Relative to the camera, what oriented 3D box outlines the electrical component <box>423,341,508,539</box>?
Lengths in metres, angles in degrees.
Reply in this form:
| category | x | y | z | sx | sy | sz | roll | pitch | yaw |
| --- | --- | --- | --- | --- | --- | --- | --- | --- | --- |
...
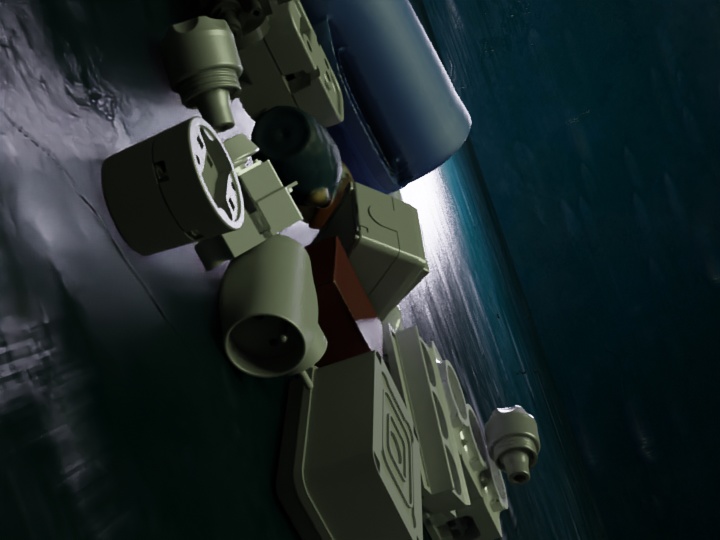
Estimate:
| category | x | y | z | sx | sy | sz | roll | pitch | yaw |
| --- | --- | --- | --- | --- | --- | --- | --- | --- | --- |
| electrical component | 0.066 | 0.143 | 0.871 | 0.089 | 0.062 | 0.150 | -91 | 159 | -55 |

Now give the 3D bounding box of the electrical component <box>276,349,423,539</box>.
| category | x | y | z | sx | sy | sz | roll | pitch | yaw |
| --- | --- | --- | --- | --- | --- | --- | --- | --- | --- |
| electrical component | -0.005 | 0.109 | 0.618 | 0.113 | 0.057 | 0.078 | -87 | 155 | -60 |

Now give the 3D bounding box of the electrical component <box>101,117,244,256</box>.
| category | x | y | z | sx | sy | sz | roll | pitch | yaw |
| --- | --- | --- | --- | --- | --- | --- | --- | --- | --- |
| electrical component | -0.087 | -0.037 | 0.499 | 0.055 | 0.047 | 0.055 | -19 | 90 | -78 |

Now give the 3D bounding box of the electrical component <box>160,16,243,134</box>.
| category | x | y | z | sx | sy | sz | roll | pitch | yaw |
| --- | --- | --- | --- | --- | --- | --- | --- | --- | --- |
| electrical component | -0.088 | -0.110 | 0.617 | 0.043 | 0.043 | 0.062 | 15 | 58 | -76 |

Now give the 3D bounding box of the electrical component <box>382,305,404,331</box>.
| category | x | y | z | sx | sy | sz | roll | pitch | yaw |
| --- | --- | --- | --- | --- | --- | --- | --- | --- | --- |
| electrical component | 0.014 | 0.052 | 0.823 | 0.062 | 0.048 | 0.048 | 68 | 10 | -49 |

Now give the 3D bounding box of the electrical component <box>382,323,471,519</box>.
| category | x | y | z | sx | sy | sz | roll | pitch | yaw |
| --- | --- | --- | --- | --- | --- | --- | --- | --- | --- |
| electrical component | 0.029 | 0.110 | 0.752 | 0.078 | 0.063 | 0.121 | 52 | 22 | -57 |

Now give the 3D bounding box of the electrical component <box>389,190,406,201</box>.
| category | x | y | z | sx | sy | sz | roll | pitch | yaw |
| --- | --- | --- | --- | --- | --- | --- | --- | --- | --- |
| electrical component | 0.030 | -0.032 | 1.022 | 0.079 | 0.043 | 0.077 | -51 | 121 | -75 |

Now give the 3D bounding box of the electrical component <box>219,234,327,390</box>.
| category | x | y | z | sx | sy | sz | roll | pitch | yaw |
| --- | --- | --- | --- | --- | --- | --- | --- | --- | --- |
| electrical component | -0.043 | 0.032 | 0.599 | 0.077 | 0.043 | 0.079 | -91 | 158 | -56 |

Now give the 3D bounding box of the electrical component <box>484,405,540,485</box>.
| category | x | y | z | sx | sy | sz | roll | pitch | yaw |
| --- | --- | --- | --- | --- | --- | --- | --- | --- | --- |
| electrical component | 0.124 | 0.144 | 0.868 | 0.062 | 0.043 | 0.043 | -92 | 159 | -50 |

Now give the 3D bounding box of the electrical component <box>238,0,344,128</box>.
| category | x | y | z | sx | sy | sz | roll | pitch | yaw |
| --- | --- | --- | --- | --- | --- | --- | --- | --- | --- |
| electrical component | -0.057 | -0.142 | 0.767 | 0.053 | 0.059 | 0.095 | -93 | 160 | -53 |

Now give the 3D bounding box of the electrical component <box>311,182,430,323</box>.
| category | x | y | z | sx | sy | sz | roll | pitch | yaw |
| --- | --- | --- | --- | --- | --- | --- | --- | --- | --- |
| electrical component | 0.000 | 0.000 | 0.731 | 0.061 | 0.096 | 0.061 | 20 | 37 | -22 |

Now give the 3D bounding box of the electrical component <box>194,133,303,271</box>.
| category | x | y | z | sx | sy | sz | roll | pitch | yaw |
| --- | --- | --- | --- | --- | --- | --- | --- | --- | --- |
| electrical component | -0.067 | -0.039 | 0.577 | 0.055 | 0.066 | 0.048 | 61 | -21 | -6 |
